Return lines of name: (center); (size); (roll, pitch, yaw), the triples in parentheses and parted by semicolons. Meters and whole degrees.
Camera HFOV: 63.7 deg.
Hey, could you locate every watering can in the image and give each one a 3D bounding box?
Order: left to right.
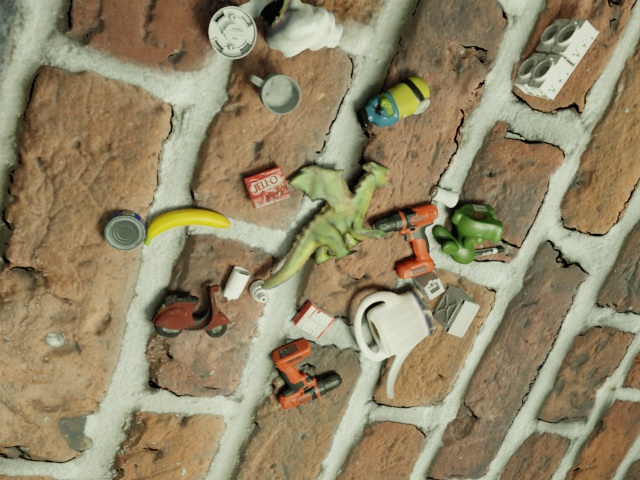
watering can: (0.218, 0.271, 1.429); (0.225, 0.105, 0.342); (-26, 115, -8)

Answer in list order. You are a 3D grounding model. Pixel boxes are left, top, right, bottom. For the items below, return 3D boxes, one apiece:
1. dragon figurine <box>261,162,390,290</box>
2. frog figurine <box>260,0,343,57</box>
dragon figurine: (0.004, -0.063, 1.247); (0.412, 0.122, 0.241); (-26, 99, -10)
frog figurine: (-0.032, -0.429, 1.066); (0.158, 0.125, 0.135); (26, 135, -35)
